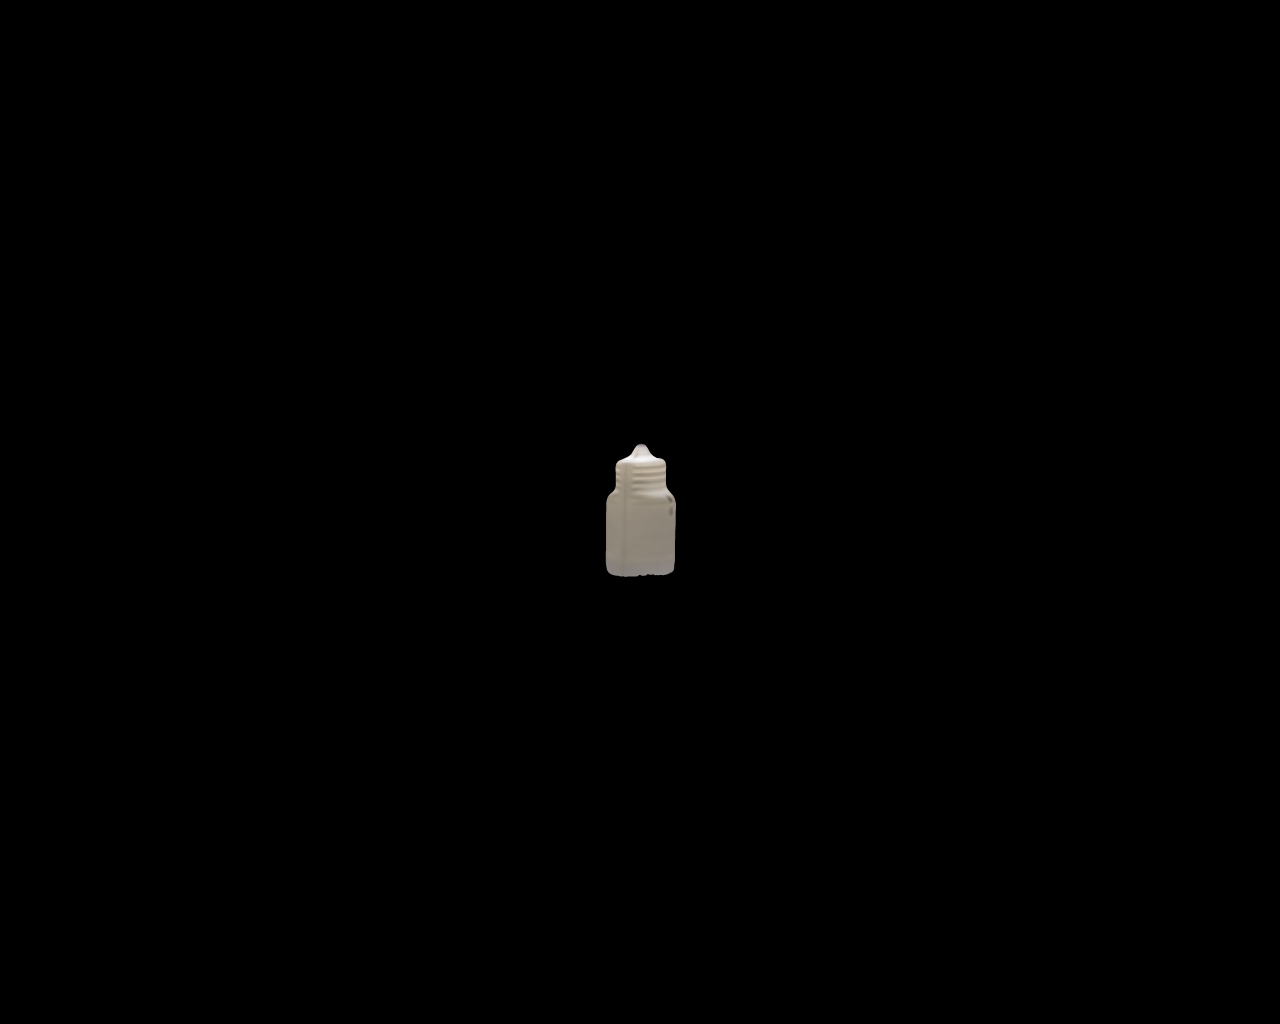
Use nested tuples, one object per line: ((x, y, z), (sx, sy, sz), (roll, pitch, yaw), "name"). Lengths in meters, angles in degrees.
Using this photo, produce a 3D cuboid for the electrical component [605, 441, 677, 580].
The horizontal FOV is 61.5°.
((0.001, -0.003, 0.650), (0.043, 0.080, 0.043), (0, 7, 0), "electrical component")
